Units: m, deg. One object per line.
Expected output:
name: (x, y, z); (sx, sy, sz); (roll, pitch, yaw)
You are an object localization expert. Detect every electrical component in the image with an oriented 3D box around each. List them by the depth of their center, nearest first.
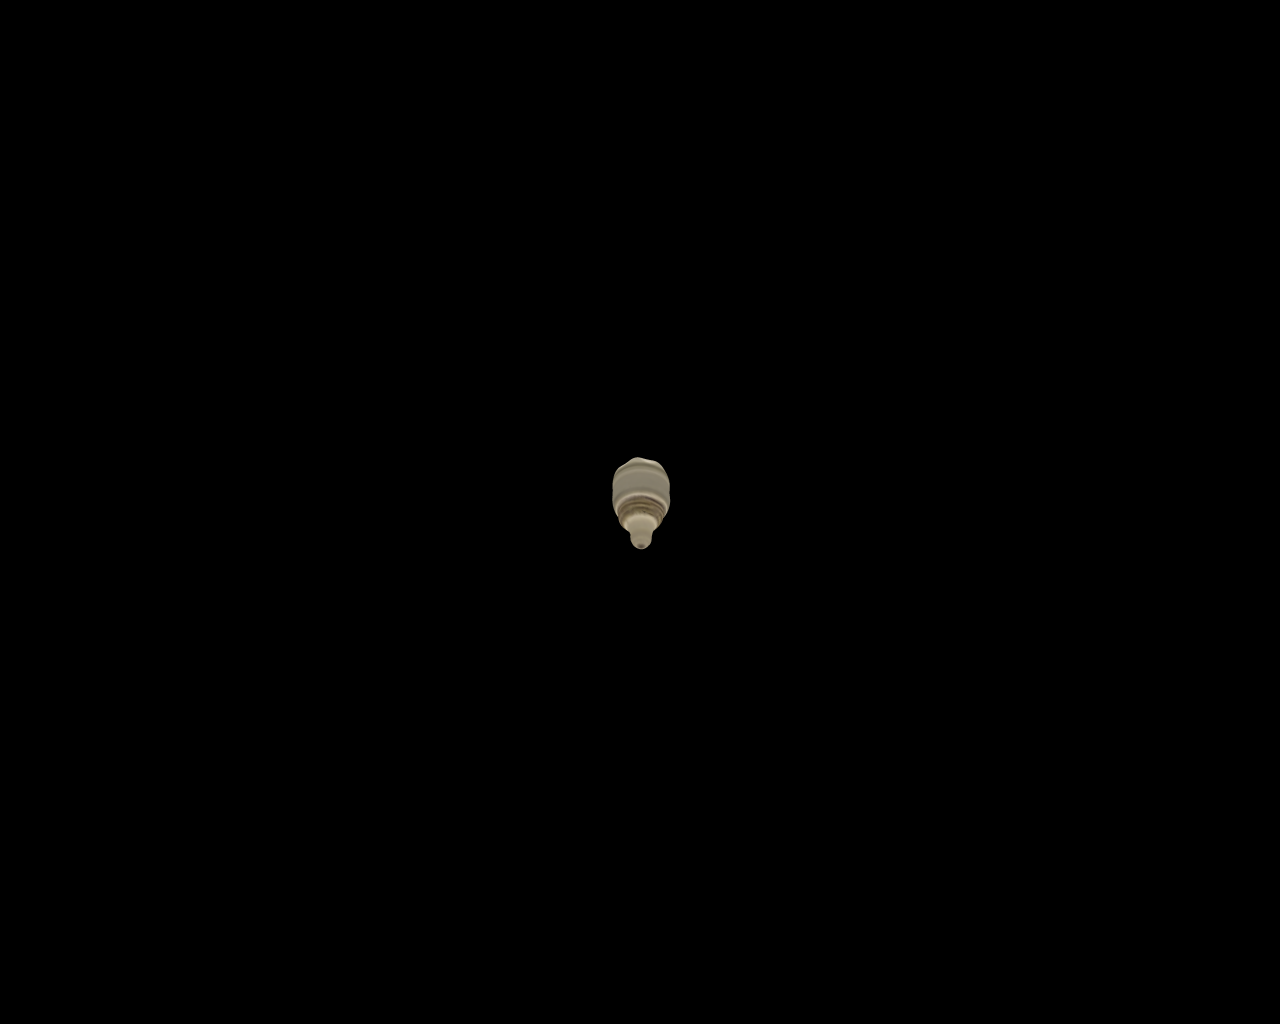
electrical component: (0.001, -0.003, 0.650); (0.035, 0.061, 0.035); (0, -41, 0)
